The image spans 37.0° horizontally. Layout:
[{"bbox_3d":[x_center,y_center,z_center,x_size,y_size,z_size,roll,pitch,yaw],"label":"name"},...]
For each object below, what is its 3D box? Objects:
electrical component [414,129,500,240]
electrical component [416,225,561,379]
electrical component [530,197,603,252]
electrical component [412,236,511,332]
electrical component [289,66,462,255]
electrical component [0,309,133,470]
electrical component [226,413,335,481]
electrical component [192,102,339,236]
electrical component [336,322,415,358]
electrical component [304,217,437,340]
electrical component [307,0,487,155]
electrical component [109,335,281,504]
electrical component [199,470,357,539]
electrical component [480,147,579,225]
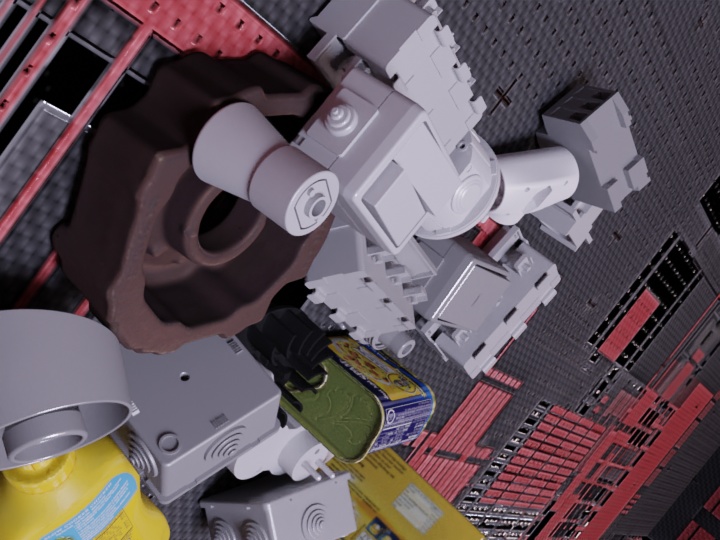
[{"bbox_3d":[0.049,-0.065,0.719,0.080,0.080,0.051,-51,147,1],"label":"electrical component"},{"bbox_3d":[0.114,0.030,0.941,0.121,0.063,0.078,-48,152,-5],"label":"electrical component"},{"bbox_3d":[0.193,-0.059,0.972,0.063,0.042,0.081,-52,152,-1],"label":"electrical component"},{"bbox_3d":[0.070,0.008,0.854,0.061,0.061,0.096,-56,151,10],"label":"electrical component"},{"bbox_3d":[0.009,-0.058,0.577,0.061,0.061,0.096,-51,152,-6],"label":"electrical component"},{"bbox_3d":[-0.168,0.061,0.546,0.099,0.064,0.099,-20,162,-7],"label":"electrical component"},{"bbox_3d":[-0.050,0.135,0.820,0.138,0.074,0.052,8,117,-58],"label":"electrical component"},{"bbox_3d":[-0.042,-0.045,0.509,0.044,0.065,0.044,-37,148,-28],"label":"electrical component"},{"bbox_3d":[0.015,0.040,0.810,0.048,0.062,0.048,-34,151,-22],"label":"electrical component"},{"bbox_3d":[0.000,0.000,0.728,0.079,0.063,0.121,-12,156,15],"label":"electrical component"},{"bbox_3d":[0.027,-0.118,0.640,0.078,0.063,0.121,-49,152,-3],"label":"electrical component"},{"bbox_3d":[-0.105,0.075,0.643,0.100,0.099,0.048,-31,156,-28],"label":"electrical component"},{"bbox_3d":[-0.062,0.192,0.840,0.100,0.100,0.048,-11,90,-44],"label":"electrical component"},{"bbox_3d":[0.123,-0.062,0.860,0.077,0.043,0.079,-11,153,-32],"label":"electrical component"}]
